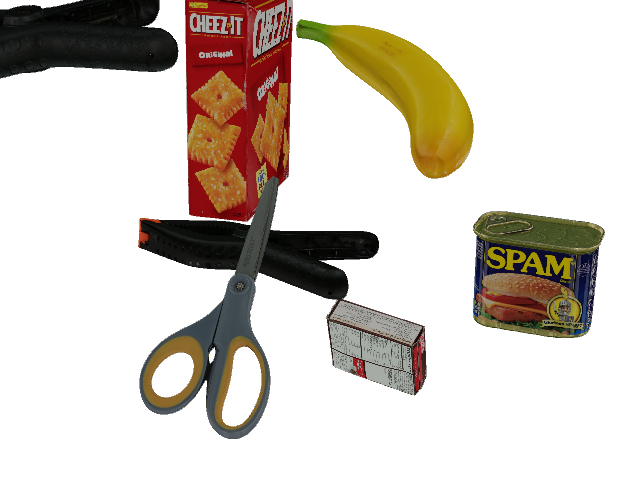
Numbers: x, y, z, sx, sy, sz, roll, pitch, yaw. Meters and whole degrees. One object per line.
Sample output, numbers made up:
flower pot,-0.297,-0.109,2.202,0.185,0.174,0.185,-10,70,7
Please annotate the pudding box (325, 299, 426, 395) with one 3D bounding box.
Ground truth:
pudding box,0.066,0.123,1.233,0.114,0.090,0.039,16,47,22

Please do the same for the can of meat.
can of meat,0.176,0.029,0.874,0.102,0.084,0.057,9,25,21

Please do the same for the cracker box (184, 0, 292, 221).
cracker box,-0.077,-0.146,1.080,0.072,0.214,0.164,7,21,12

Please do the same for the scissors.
scissors,-0.074,0.042,0.736,0.096,0.202,0.016,-5,-32,3

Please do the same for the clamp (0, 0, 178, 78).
clamp,-0.170,-0.126,0.650,0.171,0.039,0.120,-2,22,-4

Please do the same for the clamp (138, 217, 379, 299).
clamp,-0.057,0.010,0.909,0.210,0.036,0.164,6,12,4

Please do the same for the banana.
banana,0.050,-0.088,0.645,0.069,0.037,0.198,-12,35,-19
